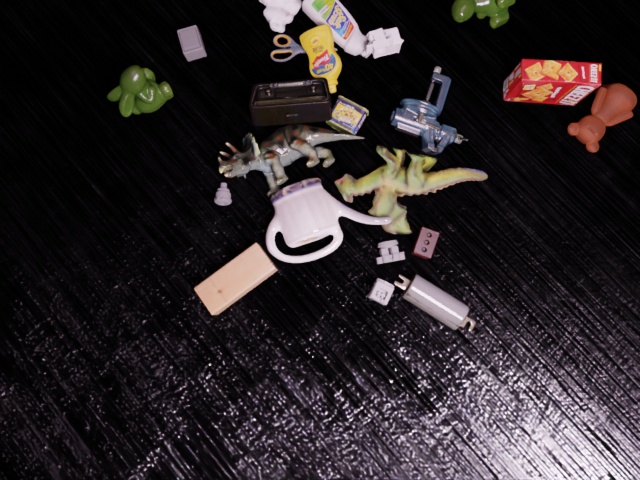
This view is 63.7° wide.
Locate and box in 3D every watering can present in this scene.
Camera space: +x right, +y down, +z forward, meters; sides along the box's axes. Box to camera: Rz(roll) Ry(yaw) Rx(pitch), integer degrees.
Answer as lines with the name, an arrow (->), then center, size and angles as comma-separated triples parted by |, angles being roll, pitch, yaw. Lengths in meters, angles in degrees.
watering can -> 0.004, -0.072, 1.430 | 0.348, 0.103, 0.226 | -21, 81, -2

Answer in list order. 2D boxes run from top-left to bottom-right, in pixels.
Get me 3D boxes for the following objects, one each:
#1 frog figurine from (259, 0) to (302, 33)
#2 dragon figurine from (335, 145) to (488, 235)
frog figurine -> -0.127, -0.711, 1.539 | 0.137, 0.121, 0.162 | 21, 70, -15
dragon figurine -> 0.244, -0.133, 1.458 | 0.411, 0.123, 0.241 | 17, 99, 5
